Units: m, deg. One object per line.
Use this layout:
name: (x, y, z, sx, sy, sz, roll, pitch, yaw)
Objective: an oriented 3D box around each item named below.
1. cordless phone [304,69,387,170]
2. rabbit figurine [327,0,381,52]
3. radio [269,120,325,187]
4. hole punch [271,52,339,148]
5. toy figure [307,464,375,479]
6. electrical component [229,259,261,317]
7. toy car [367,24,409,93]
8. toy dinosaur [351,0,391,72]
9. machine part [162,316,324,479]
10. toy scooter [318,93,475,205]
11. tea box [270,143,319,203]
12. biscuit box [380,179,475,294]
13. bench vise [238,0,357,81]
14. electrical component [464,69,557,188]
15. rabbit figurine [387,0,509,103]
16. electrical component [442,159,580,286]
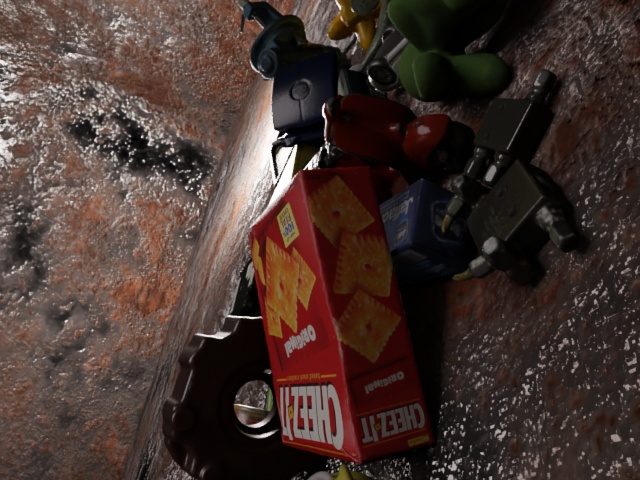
cordless phone: (0.014, -0.113, 0.685, 0.184, 0.088, 0.147, -47, 25, 25)
rabbit figurine: (0.083, -0.395, 0.877, 0.173, 0.122, 0.162, -74, 1, -69)
radio: (-0.033, -0.177, 0.990, 0.131, 0.073, 0.230, -64, 18, 19)
hole punch: (-0.014, -0.209, 0.806, 0.142, 0.092, 0.116, -8, 44, 22)
toy figure: (0.031, 0.219, 0.319, 0.082, 0.089, 0.180, -42, 29, -2)
electrical component: (-0.109, 0.088, 0.941, 0.134, 0.058, 0.115, -44, 32, 55)
toy car: (0.118, -0.246, 0.639, 0.202, 0.056, 0.073, -28, 37, 64)
toy dinosaur: (0.136, -0.397, 0.662, 0.192, 0.131, 0.404, -61, 8, -30)
machine part: (-0.063, 0.161, 0.531, 0.056, 0.179, 0.179, -23, 49, 63)
toy scooter: (0.050, -0.087, 0.524, 0.184, 0.135, 0.075, 150, 136, -66)
tea box: (-0.038, -0.058, 0.854, 0.169, 0.068, 0.098, 123, 160, -46)
biscuit box: (0.061, 0.012, 0.499, 0.202, 0.059, 0.063, -34, 39, 62)
bench vise: (-0.056, -0.368, 0.992, 0.223, 0.241, 0.128, -30, -19, -36)
electrical component: (0.146, -0.087, 0.417, 0.063, 0.021, 0.094, -119, 51, -69)
rabbit figurine: (0.123, -0.195, 0.501, 0.170, 0.121, 0.159, 89, 174, -54)
electrical component: (0.122, -0.012, 0.364, 0.102, 0.045, 0.078, -89, 25, -48)
